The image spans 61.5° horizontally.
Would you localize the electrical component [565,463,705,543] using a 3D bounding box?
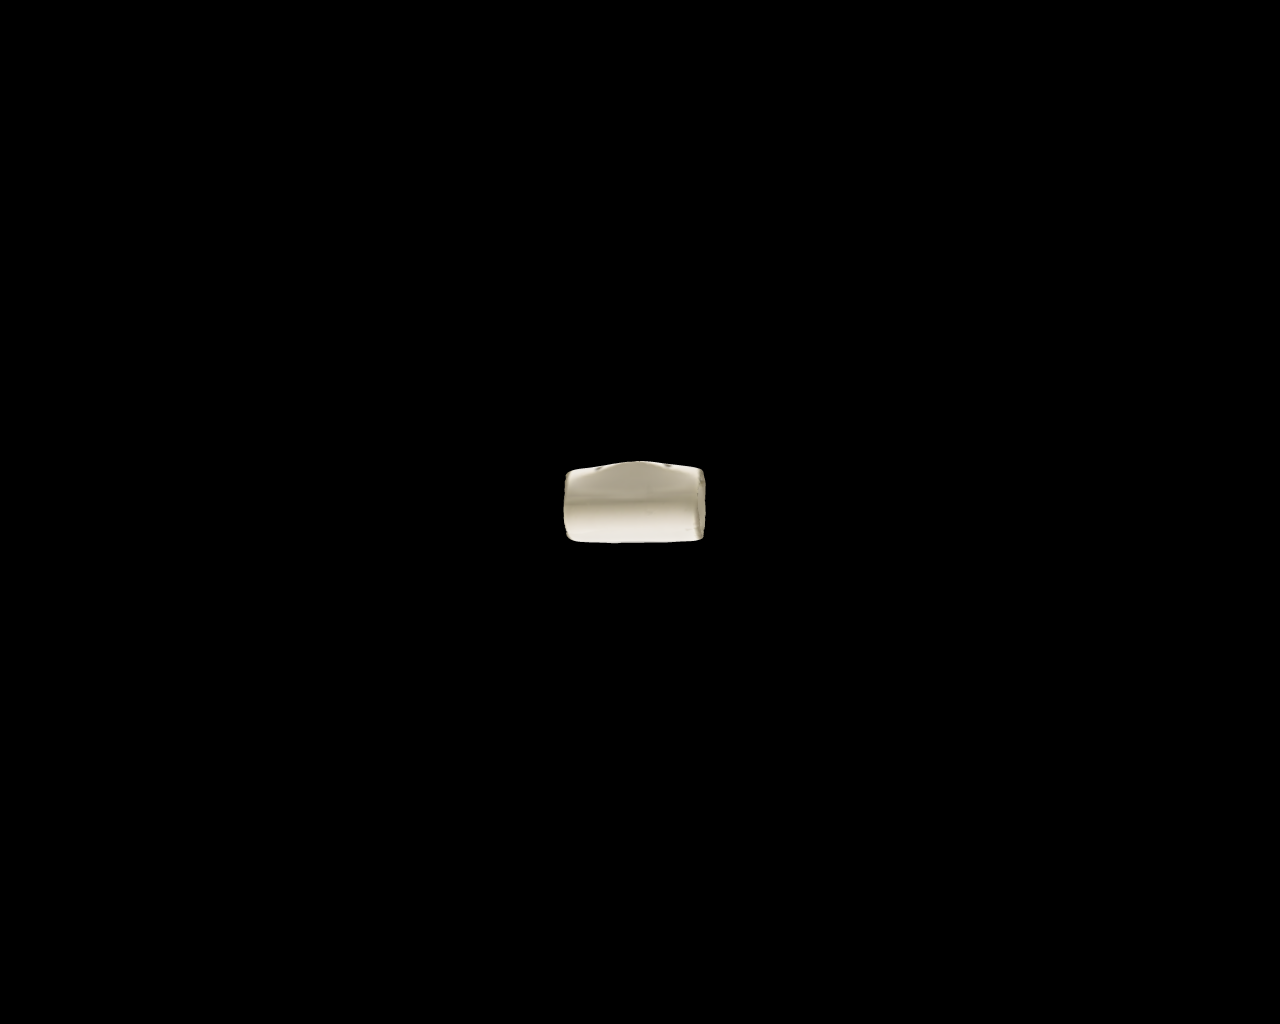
[{"bbox_3d":[0.001,-0.003,0.650,0.077,0.043,0.079,-1,-7,9],"label":"electrical component"}]
